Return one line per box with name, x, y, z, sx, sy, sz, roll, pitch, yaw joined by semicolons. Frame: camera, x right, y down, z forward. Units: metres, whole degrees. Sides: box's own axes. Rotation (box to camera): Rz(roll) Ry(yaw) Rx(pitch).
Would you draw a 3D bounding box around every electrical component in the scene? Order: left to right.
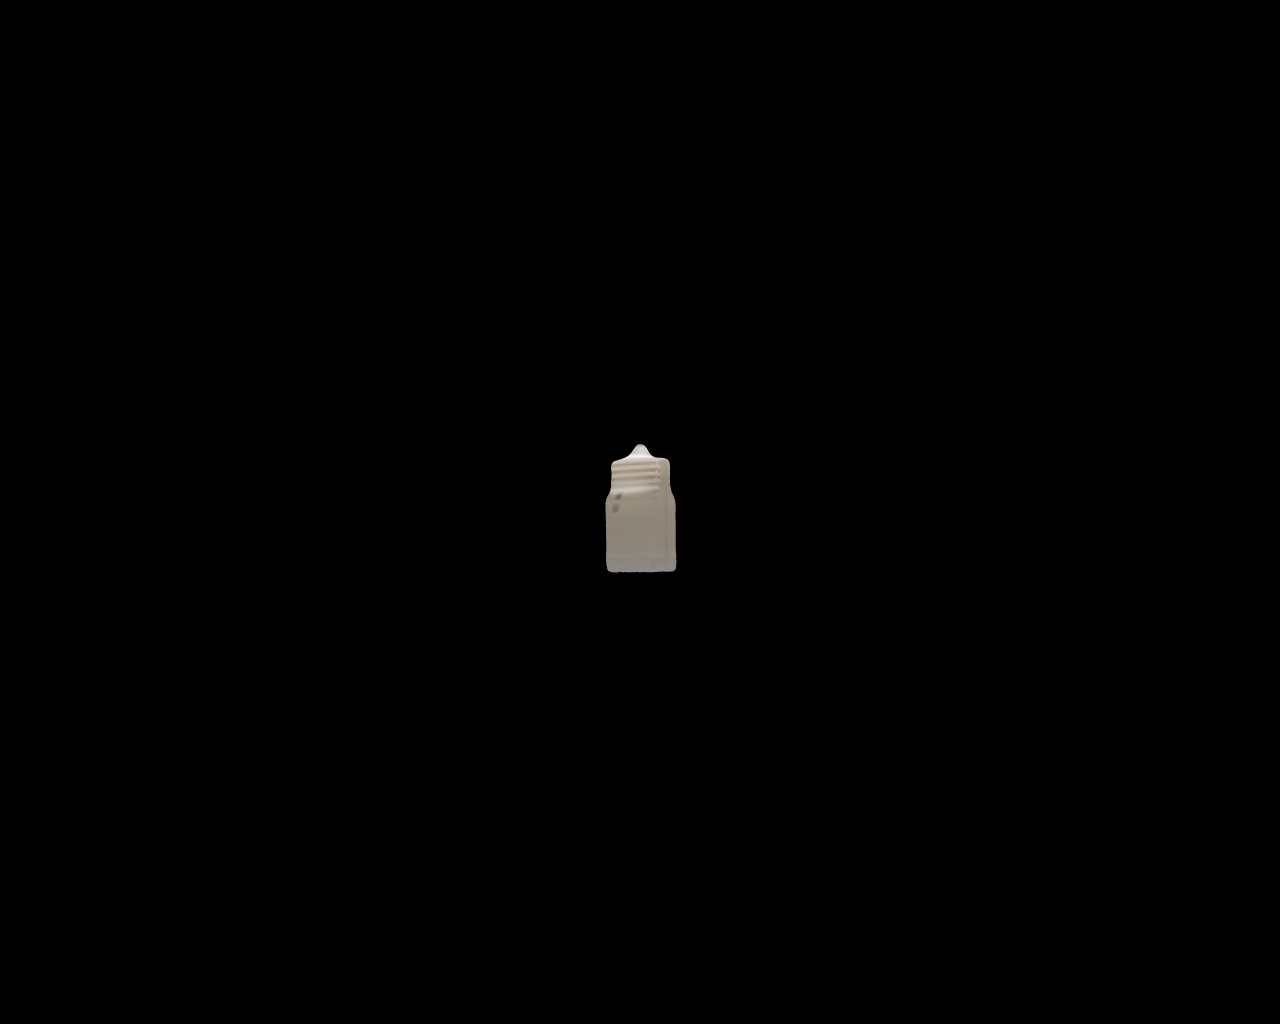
electrical component;0.001;-0.003;0.650;0.043;0.081;0.043;0;-2;0
